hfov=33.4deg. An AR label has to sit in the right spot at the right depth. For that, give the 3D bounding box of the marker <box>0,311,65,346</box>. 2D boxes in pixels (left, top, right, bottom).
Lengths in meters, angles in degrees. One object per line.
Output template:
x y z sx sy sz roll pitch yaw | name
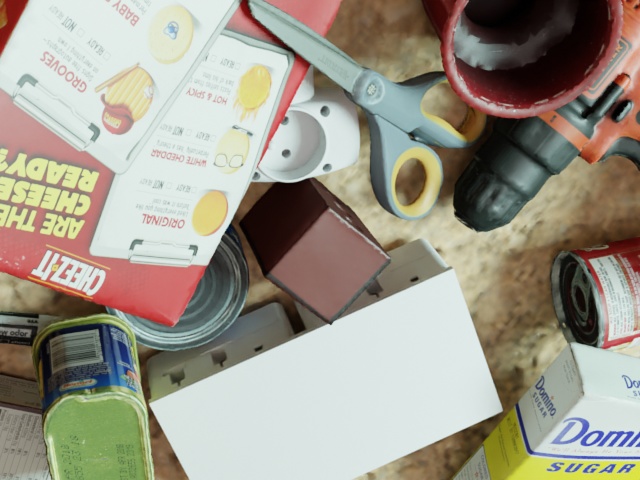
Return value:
-0.206 0.047 0.602 0.121 0.020 0.020 7 111 -16 | marker

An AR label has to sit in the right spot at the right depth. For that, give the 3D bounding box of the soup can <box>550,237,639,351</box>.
0.205 0.031 0.667 0.102 0.068 0.068 -11 115 -9 | soup can

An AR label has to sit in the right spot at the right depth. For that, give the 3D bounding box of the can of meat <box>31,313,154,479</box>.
-0.119 0.103 0.570 0.057 0.084 0.102 -8 113 -12 | can of meat

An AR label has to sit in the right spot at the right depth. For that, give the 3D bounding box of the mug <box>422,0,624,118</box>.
0.091 -0.130 0.553 0.117 0.081 0.093 34 115 -31 | mug

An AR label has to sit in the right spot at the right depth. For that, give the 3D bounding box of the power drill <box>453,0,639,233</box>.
0.193 -0.039 0.603 0.187 0.057 0.184 38 102 1 | power drill

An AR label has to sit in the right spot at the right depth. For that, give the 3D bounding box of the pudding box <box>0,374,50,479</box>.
-0.188 0.127 0.630 0.113 0.039 0.090 16 106 -22 | pudding box

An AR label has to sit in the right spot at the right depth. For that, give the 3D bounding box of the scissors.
0.022 -0.060 0.558 0.201 0.016 0.096 4 108 -47 | scissors

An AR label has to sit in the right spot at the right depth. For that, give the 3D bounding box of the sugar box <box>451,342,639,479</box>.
0.155 0.142 0.681 0.093 0.048 0.176 13 134 -18 | sugar box

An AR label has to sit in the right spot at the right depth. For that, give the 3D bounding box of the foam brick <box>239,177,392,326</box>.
-0.004 0.001 0.599 0.053 0.078 0.051 38 98 -26 | foam brick

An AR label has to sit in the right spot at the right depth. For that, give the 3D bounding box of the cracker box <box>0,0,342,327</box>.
-0.090 -0.084 0.488 0.164 0.072 0.214 27 90 -53 | cracker box

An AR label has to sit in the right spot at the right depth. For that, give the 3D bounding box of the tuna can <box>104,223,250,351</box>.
-0.084 0.020 0.611 0.086 0.034 0.086 -5 114 -11 | tuna can
